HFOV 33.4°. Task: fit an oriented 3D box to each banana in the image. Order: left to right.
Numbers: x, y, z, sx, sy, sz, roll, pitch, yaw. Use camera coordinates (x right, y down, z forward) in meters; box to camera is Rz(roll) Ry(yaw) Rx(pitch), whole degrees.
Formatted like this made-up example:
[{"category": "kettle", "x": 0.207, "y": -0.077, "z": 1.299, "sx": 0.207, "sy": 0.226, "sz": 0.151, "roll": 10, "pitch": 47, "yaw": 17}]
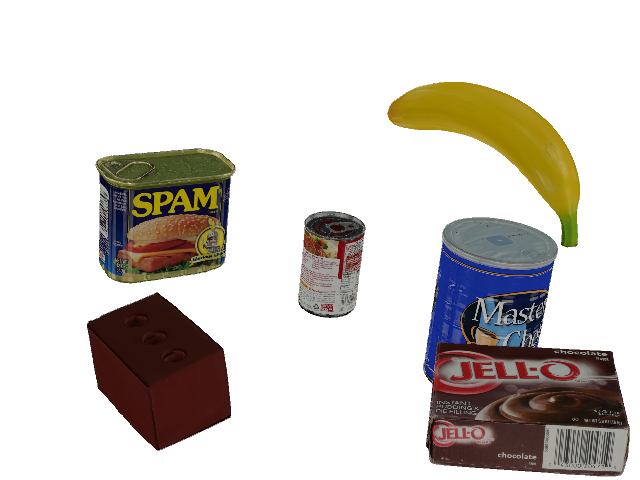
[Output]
[{"category": "banana", "x": 0.119, "y": -0.074, "z": 0.762, "sx": 0.037, "sy": 0.070, "sz": 0.198, "roll": 6, "pitch": 28, "yaw": -44}]

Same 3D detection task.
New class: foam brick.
[{"category": "foam brick", "x": -0.097, "y": 0.078, "z": 0.641, "sx": 0.052, "sy": 0.051, "sz": 0.078, "roll": -23, "pitch": 38, "yaw": -32}]

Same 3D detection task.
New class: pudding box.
[{"category": "pudding box", "x": 0.123, "y": 0.099, "z": 0.642, "sx": 0.113, "sy": 0.039, "sz": 0.090, "roll": 4, "pitch": 24, "yaw": 7}]

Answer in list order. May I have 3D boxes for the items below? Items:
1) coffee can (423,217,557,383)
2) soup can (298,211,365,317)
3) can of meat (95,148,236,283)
[{"category": "coffee can", "x": 0.154, "y": 0.062, "z": 0.978, "sx": 0.103, "sy": 0.140, "sz": 0.103, "roll": 5, "pitch": 23, "yaw": -2}, {"category": "soup can", "x": 0.012, "y": 0.027, "z": 1.202, "sx": 0.068, "sy": 0.102, "sz": 0.068, "roll": 4, "pitch": 27, "yaw": -2}, {"category": "can of meat", "x": -0.119, "y": -0.019, "z": 0.818, "sx": 0.101, "sy": 0.084, "sz": 0.057, "roll": -8, "pitch": 28, "yaw": -28}]
